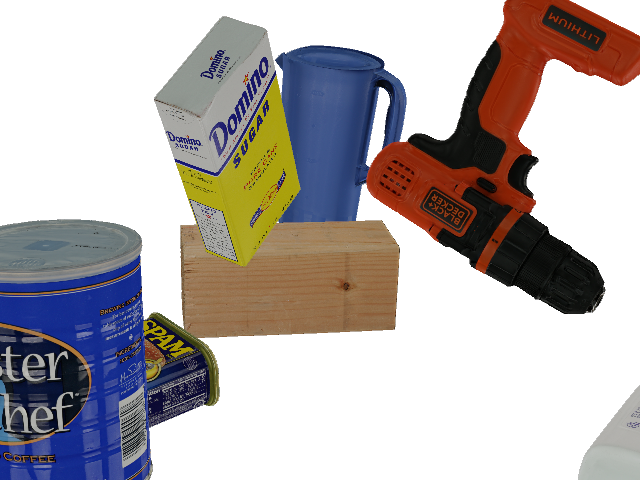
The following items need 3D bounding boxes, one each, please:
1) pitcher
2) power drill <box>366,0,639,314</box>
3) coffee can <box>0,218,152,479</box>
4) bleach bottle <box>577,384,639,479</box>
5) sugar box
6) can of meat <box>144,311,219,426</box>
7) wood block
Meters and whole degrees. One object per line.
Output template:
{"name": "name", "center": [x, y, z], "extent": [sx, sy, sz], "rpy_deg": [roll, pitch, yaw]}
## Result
{"name": "pitcher", "center": [0.015, -0.128, 1.410], "extent": [0.144, 0.243, 0.149], "rpy_deg": [-2, 23, -19]}
{"name": "power drill", "center": [0.146, -0.065, 0.727], "extent": [0.184, 0.188, 0.057], "rpy_deg": [33, 10, 14]}
{"name": "coffee can", "center": [-0.148, 0.068, 0.595], "extent": [0.103, 0.140, 0.103], "rpy_deg": [0, 15, 0]}
{"name": "bleach bottle", "center": [0.244, 0.100, 0.630], "extent": [0.103, 0.068, 0.250], "rpy_deg": [18, 30, 31]}
{"name": "sugar box", "center": [-0.064, -0.069, 0.802], "extent": [0.048, 0.093, 0.176], "rpy_deg": [22, -30, 20]}
{"name": "can of meat", "center": [-0.145, 0.108, 0.863], "extent": [0.083, 0.057, 0.102], "rpy_deg": [-19, 31, -36]}
{"name": "wood block", "center": [-0.034, 0.037, 1.057], "extent": [0.206, 0.091, 0.090], "rpy_deg": [-1, 19, -9]}
